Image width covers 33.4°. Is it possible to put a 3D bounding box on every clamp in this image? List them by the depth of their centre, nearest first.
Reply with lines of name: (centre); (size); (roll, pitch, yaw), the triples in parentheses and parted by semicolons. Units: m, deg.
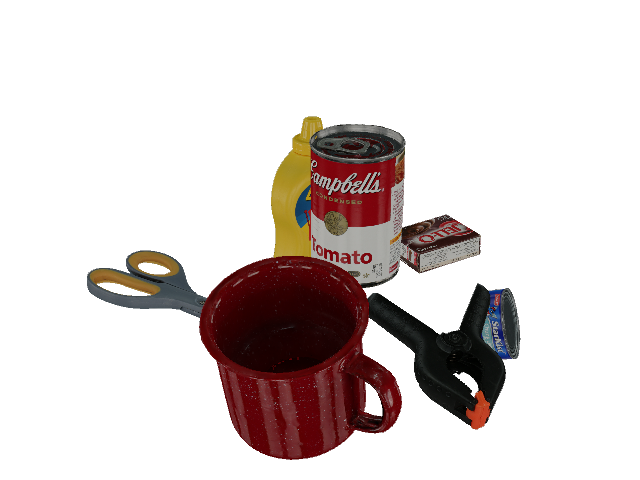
clamp: (0.124, 0.095, 0.953); (0.120, 0.039, 0.171); (-15, 42, -15)

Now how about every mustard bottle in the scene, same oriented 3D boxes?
mustard bottle: (-0.008, -0.035, 1.109); (0.096, 0.192, 0.058); (-20, 30, -38)

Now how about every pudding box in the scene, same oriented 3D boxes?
pudding box: (0.170, 0.004, 1.599); (0.113, 0.039, 0.090); (-18, 28, -22)

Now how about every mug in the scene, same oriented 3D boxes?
mug: (-0.006, 0.073, 0.600); (0.117, 0.081, 0.093); (19, 48, 26)

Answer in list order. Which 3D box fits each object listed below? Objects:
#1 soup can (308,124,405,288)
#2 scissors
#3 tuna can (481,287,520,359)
soup can: (0.026, -0.025, 0.773); (0.068, 0.102, 0.068); (0, 27, 0)
scissors: (-0.105, 0.048, 0.941); (0.202, 0.016, 0.096); (12, 29, 7)
tuna can: (0.214, 0.101, 1.284); (0.034, 0.086, 0.086); (-8, -3, 21)
